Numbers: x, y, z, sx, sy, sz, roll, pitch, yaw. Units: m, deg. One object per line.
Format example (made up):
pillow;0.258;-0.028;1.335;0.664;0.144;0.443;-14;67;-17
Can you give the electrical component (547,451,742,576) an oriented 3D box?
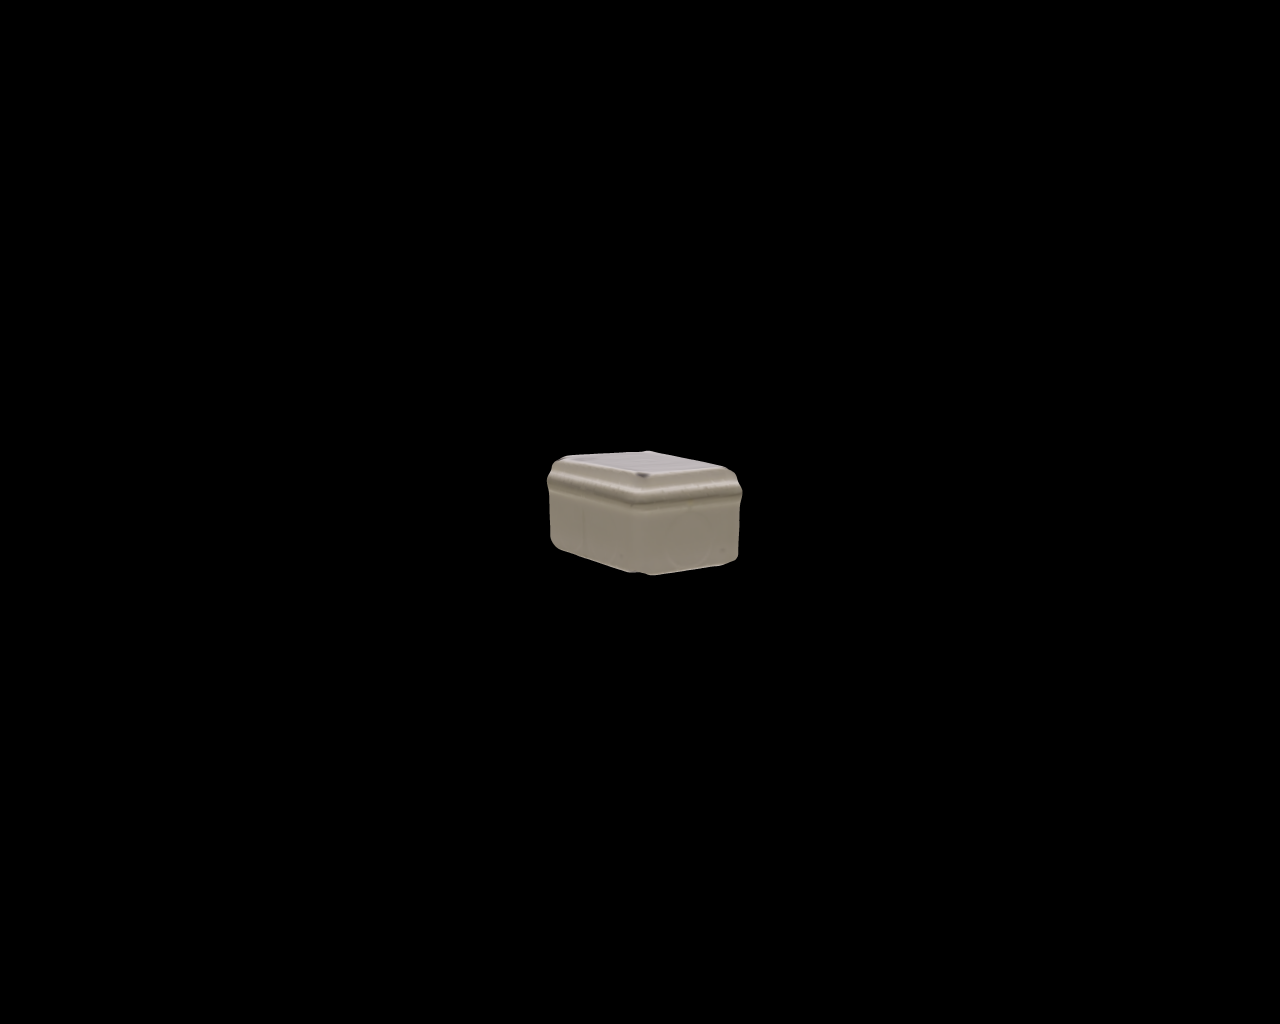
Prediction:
electrical component;0.001;-0.003;0.650;0.078;0.057;0.113;-6;11;-31
